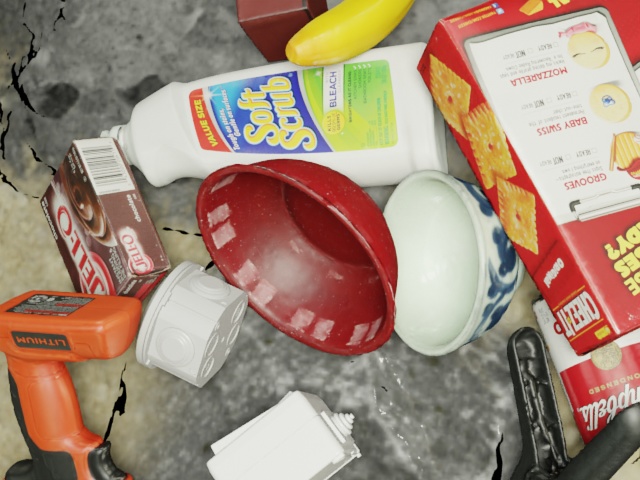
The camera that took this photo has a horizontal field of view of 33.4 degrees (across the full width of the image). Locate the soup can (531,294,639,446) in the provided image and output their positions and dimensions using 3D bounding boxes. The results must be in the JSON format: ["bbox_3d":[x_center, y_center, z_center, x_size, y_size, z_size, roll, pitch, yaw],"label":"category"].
[{"bbox_3d":[0.184,0.076,0.683,0.068,0.068,0.102,-20,74,9],"label":"soup can"}]

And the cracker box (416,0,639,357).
[{"bbox_3d":[0.182,-0.059,0.656,0.164,0.072,0.214,-23,76,-15],"label":"cracker box"}]

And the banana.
[{"bbox_3d":[0.035,-0.180,0.754,0.069,0.037,0.197,18,53,3],"label":"banana"}]

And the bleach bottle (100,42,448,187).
[{"bbox_3d":[-0.038,-0.075,0.770,0.251,0.068,0.102,-7,74,14],"label":"bleach bottle"}]

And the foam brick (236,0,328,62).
[{"bbox_3d":[-0.026,-0.171,0.778,0.051,0.078,0.053,-10,75,12],"label":"foam brick"}]

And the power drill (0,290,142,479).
[{"bbox_3d":[-0.150,0.131,0.717,0.185,0.057,0.188,3,107,20],"label":"power drill"}]

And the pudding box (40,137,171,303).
[{"bbox_3d":[-0.157,-0.005,0.771,0.090,0.039,0.113,-44,64,48],"label":"pudding box"}]

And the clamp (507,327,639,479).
[{"bbox_3d":[0.144,0.142,0.666,0.039,0.120,0.171,0,118,-22],"label":"clamp"}]

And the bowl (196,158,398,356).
[{"bbox_3d":[-0.005,0.001,0.719,0.162,0.162,0.055,31,55,17],"label":"bowl"}]
